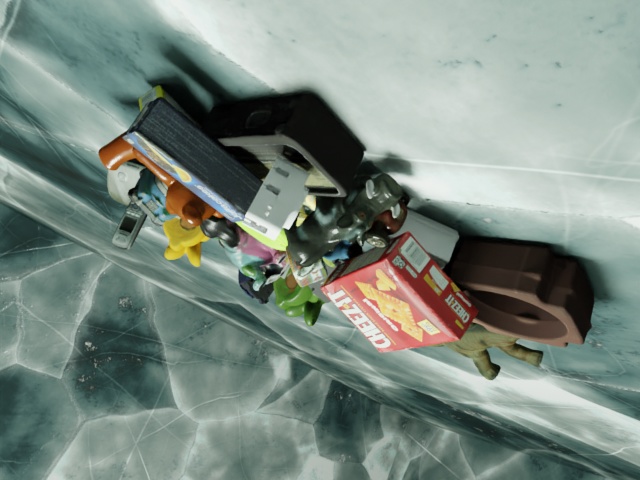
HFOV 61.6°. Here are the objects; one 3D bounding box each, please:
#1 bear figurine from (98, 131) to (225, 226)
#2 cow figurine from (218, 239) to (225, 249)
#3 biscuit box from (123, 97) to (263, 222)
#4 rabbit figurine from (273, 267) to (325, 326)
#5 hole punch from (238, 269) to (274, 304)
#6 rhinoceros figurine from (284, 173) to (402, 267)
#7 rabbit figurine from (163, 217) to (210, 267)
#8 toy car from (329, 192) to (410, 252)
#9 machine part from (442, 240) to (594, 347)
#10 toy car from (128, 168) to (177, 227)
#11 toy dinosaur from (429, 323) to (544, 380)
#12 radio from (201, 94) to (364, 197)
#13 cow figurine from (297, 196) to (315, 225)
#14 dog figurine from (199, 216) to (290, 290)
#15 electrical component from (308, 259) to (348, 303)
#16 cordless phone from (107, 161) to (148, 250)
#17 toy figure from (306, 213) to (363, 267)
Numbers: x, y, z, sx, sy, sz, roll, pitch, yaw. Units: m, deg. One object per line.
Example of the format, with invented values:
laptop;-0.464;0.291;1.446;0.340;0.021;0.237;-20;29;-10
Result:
bear figurine;-0.254;-0.101;0.904;0.132;0.120;0.195;-26;96;30
cow figurine;-0.160;0.027;1.260;0.127;0.085;0.194;1;148;49
biscuit box;-0.165;-0.103;0.742;0.202;0.063;0.059;40;158;-30
rabbit figurine;-0.017;0.116;1.239;0.121;0.159;0.170;20;-178;39
hole punch;-0.165;0.090;1.401;0.092;0.116;0.142;25;162;25
rhinoceros figurine;0.027;-0.033;0.756;0.190;0.112;0.073;-34;124;25
rabbit figurine;-0.283;-0.024;1.220;0.122;0.162;0.173;13;179;-3
toy car;0.057;-0.031;0.839;0.053;0.089;0.202;35;160;-28
machine part;0.306;0.082;0.836;0.201;0.087;0.201;7;156;42
toy car;-0.294;-0.103;1.042;0.109;0.103;0.162;51;-163;-18
toy dinosaur;0.306;0.190;1.106;0.198;0.105;0.471;34;151;-3
radio;-0.065;-0.128;0.752;0.230;0.073;0.131;6;153;42
cow figurine;-0.041;-0.074;0.866;0.168;0.098;0.068;-4;144;20
dog figurine;-0.157;-0.014;1.113;0.219;0.108;0.191;43;-160;7
electrical component;0.030;0.067;1.099;0.115;0.058;0.134;-33;127;27
cordless phone;-0.415;-0.074;1.154;0.147;0.184;0.088;18;164;18
toy figure;-0.003;0.001;1.009;0.180;0.082;0.089;11;155;28
